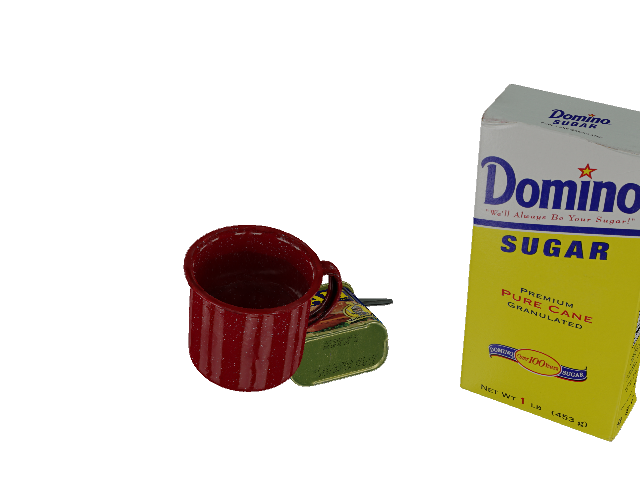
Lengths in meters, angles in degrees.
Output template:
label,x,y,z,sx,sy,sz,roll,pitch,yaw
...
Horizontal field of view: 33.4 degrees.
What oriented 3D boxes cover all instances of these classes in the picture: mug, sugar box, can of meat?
label,x,y,z,sx,sy,sz,roll,pitch,yaw
mug,-0.038,0.046,0.738,0.117,0.081,0.093,-15,43,-27
sugar box,0.125,0.014,0.553,0.093,0.176,0.048,17,40,26
can of meat,0.002,0.086,0.984,0.102,0.057,0.084,-12,27,-20

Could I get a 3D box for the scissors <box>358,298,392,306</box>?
label,x,y,z,sx,sy,sz,roll,pitch,yaw
scissors,-0.017,0.080,1.193,0.201,0.016,0.096,5,23,-1
